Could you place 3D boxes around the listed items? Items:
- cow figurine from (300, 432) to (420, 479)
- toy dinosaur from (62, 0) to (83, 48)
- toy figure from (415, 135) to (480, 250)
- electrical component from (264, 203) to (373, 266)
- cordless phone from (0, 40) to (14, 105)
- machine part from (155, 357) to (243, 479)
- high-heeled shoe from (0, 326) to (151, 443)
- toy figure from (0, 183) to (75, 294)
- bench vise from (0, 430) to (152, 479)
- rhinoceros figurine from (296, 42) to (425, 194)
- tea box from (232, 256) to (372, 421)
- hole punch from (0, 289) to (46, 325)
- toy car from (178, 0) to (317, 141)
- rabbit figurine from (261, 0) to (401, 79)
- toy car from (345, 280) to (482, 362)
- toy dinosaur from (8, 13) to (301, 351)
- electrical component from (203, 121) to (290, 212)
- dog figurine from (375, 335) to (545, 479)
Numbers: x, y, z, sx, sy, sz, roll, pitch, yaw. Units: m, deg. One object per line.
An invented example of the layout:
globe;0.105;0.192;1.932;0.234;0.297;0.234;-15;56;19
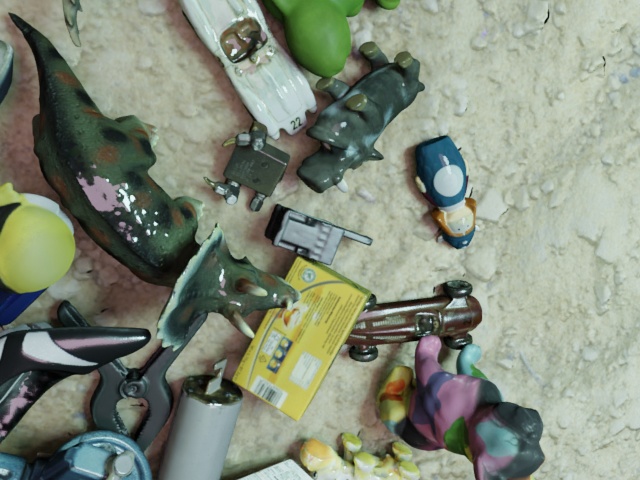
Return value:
cow figurine;0.043;0.318;0.722;0.167;0.068;0.098;15;103;-15
toy dinosaur;-0.111;-0.394;0.506;0.198;0.105;0.471;44;87;-10
toy figure;0.163;-0.053;0.682;0.064;0.058;0.154;-12;110;29
electrical component;-0.001;-0.002;0.642;0.119;0.075;0.047;21;95;-20
cordless phone;-0.368;-0.214;0.506;0.147;0.089;0.184;7;95;-15
machine part;-0.151;0.257;0.654;0.079;0.079;0.243;14;97;-16
high-heeled shoe;-0.276;0.161;0.501;0.249;0.086;0.145;-9;78;6
toy figure;-0.308;0.010;0.480;0.180;0.082;0.089;-8;75;4
bench vise;-0.266;0.247;0.561;0.223;0.129;0.240;35;136;-18
rhinoceros figurine;0.042;-0.138;0.617;0.190;0.073;0.112;-50;146;-13
tea box;-0.020;0.113;0.645;0.098;0.068;0.169;31;93;9
hole punch;-0.350;0.031;0.556;0.142;0.092;0.115;-44;104;2
toy car;-0.078;-0.205;0.590;0.073;0.056;0.201;-36;107;-5
rabbit figurine;0.008;-0.262;0.562;0.159;0.121;0.170;22;88;-7
toy car;0.120;0.107;0.705;0.202;0.053;0.089;-5;105;-14
toy dinosaur;-0.192;-0.046;0.524;0.131;0.192;0.404;-41;109;-5
electrical component;-0.080;-0.080;0.605;0.078;0.045;0.102;32;123;-13
dog figurine;0.165;0.227;0.630;0.108;0.219;0.191;22;116;-25
